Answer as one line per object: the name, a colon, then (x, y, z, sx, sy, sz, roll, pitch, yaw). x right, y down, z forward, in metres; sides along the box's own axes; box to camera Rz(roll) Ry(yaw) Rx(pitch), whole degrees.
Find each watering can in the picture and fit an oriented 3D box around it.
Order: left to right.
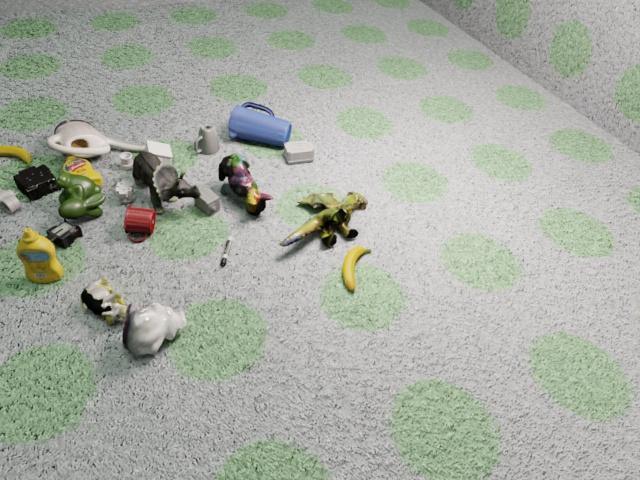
watering can: (-0.858, -0.376, 1.960, 0.349, 0.102, 0.228, -8, 36, -40)

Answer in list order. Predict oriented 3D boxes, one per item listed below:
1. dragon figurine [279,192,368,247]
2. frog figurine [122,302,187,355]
dragon figurine: (0.005, -0.090, 1.784, 0.413, 0.120, 0.246, -15, 31, -24)
frog figurine: (-0.435, 0.234, 1.360, 0.159, 0.121, 0.139, 5, 76, -15)
